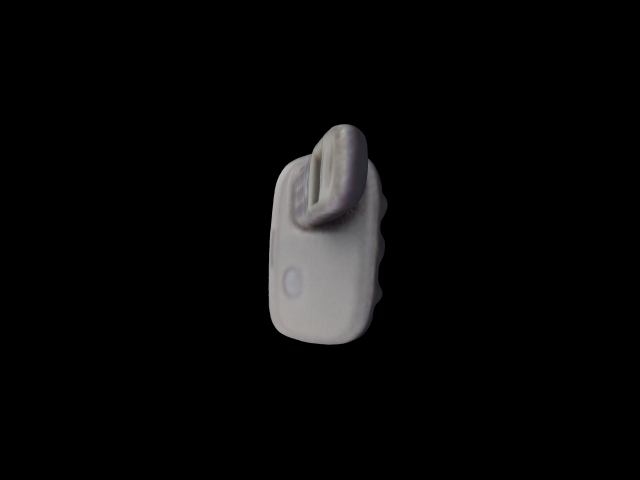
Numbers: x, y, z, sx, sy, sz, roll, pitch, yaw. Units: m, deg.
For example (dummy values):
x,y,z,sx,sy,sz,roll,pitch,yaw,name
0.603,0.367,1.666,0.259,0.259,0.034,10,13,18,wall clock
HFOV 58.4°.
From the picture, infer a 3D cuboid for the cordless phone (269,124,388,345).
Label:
x,y,z,sx,sy,sz,roll,pitch,yaw,name
0.004,0.001,0.400,0.094,0.185,0.148,0,85,0,cordless phone
